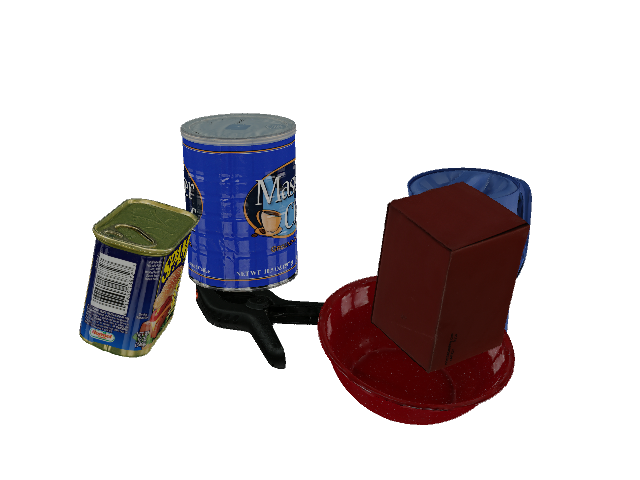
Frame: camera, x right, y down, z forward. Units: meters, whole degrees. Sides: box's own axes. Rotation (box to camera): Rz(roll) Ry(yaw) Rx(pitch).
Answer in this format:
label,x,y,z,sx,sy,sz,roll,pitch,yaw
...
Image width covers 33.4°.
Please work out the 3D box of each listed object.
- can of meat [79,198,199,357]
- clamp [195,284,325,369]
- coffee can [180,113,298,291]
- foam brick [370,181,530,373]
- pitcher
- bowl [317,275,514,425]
label,x,y,z,sx,sy,sz,roll,pitch,yaw
can of meat,-0.131,0.026,0.765,0.057,0.084,0.102,16,18,3
clamp,-0.073,0.090,1.250,0.210,0.036,0.164,14,23,28
coffee can,-0.072,-0.037,0.969,0.103,0.140,0.103,-1,19,0
foam brick,0.064,0.018,0.544,0.052,0.078,0.051,-16,40,-31
pitcher,0.183,0.036,1.314,0.149,0.243,0.145,1,22,10
bowl,0.073,0.098,0.871,0.162,0.055,0.162,7,35,-5
